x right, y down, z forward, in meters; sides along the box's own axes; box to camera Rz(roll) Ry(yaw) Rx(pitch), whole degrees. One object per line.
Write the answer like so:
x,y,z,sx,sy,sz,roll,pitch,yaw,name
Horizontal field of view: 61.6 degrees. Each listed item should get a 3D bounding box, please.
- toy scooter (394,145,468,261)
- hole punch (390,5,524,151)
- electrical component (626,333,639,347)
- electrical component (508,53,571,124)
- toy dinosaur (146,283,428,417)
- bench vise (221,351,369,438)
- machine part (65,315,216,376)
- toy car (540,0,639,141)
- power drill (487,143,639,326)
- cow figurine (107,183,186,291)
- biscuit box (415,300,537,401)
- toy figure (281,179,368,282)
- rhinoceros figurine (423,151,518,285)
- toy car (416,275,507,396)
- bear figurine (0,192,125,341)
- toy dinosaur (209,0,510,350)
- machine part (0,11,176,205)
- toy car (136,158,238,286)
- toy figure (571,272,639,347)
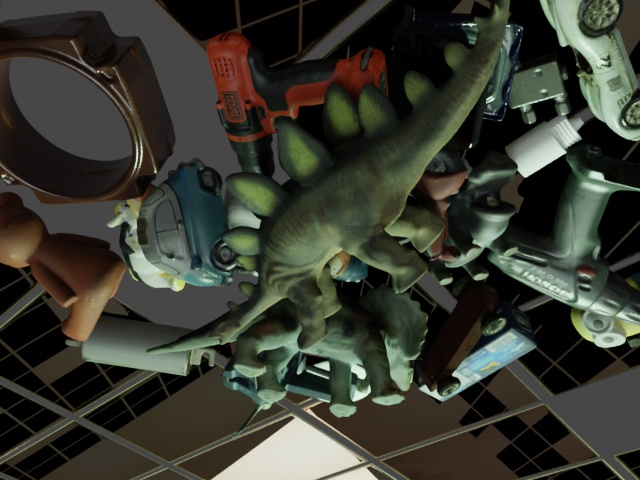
0.097,-0.028,0.631,0.184,0.075,0.135,-17,100,38,toy scooter
0.137,-0.169,0.549,0.116,0.092,0.142,32,145,31,hole punch
0.496,0.124,0.795,0.102,0.045,0.078,-32,104,27,electrical component
0.227,-0.168,0.566,0.063,0.021,0.093,-11,126,33,electrical component
-0.007,0.122,0.732,0.405,0.192,0.131,22,137,-18,toy dinosaur
-0.041,0.215,0.857,0.241,0.129,0.223,14,116,14,bench vise
-0.293,0.171,0.879,0.243,0.079,0.079,9,131,-3,machine part
0.274,-0.180,0.528,0.056,0.073,0.201,-29,123,22,toy car
0.339,-0.004,0.654,0.232,0.086,0.207,19,134,12,power drill
-0.238,-0.007,0.729,0.098,0.068,0.167,2,130,17,cow figurine
0.241,0.178,0.850,0.059,0.063,0.202,31,126,-20,biscuit box
-0.002,-0.002,0.642,0.154,0.058,0.064,48,162,-11,toy figure
0.186,-0.024,0.655,0.073,0.112,0.190,-4,145,-14,rhinoceros figurine
0.204,0.145,0.792,0.053,0.089,0.202,-1,128,-31,toy car
-0.379,0.034,0.741,0.196,0.120,0.132,25,132,-14,bear figurine
0.026,-0.039,0.528,0.198,0.105,0.471,44,114,-10,toy dinosaur
-0.282,-0.139,0.603,0.201,0.087,0.201,-3,129,8,machine part
-0.167,-0.013,0.651,0.109,0.103,0.161,5,108,55,toy car
0.442,0.086,0.741,0.180,0.082,0.089,-33,164,19,toy figure
